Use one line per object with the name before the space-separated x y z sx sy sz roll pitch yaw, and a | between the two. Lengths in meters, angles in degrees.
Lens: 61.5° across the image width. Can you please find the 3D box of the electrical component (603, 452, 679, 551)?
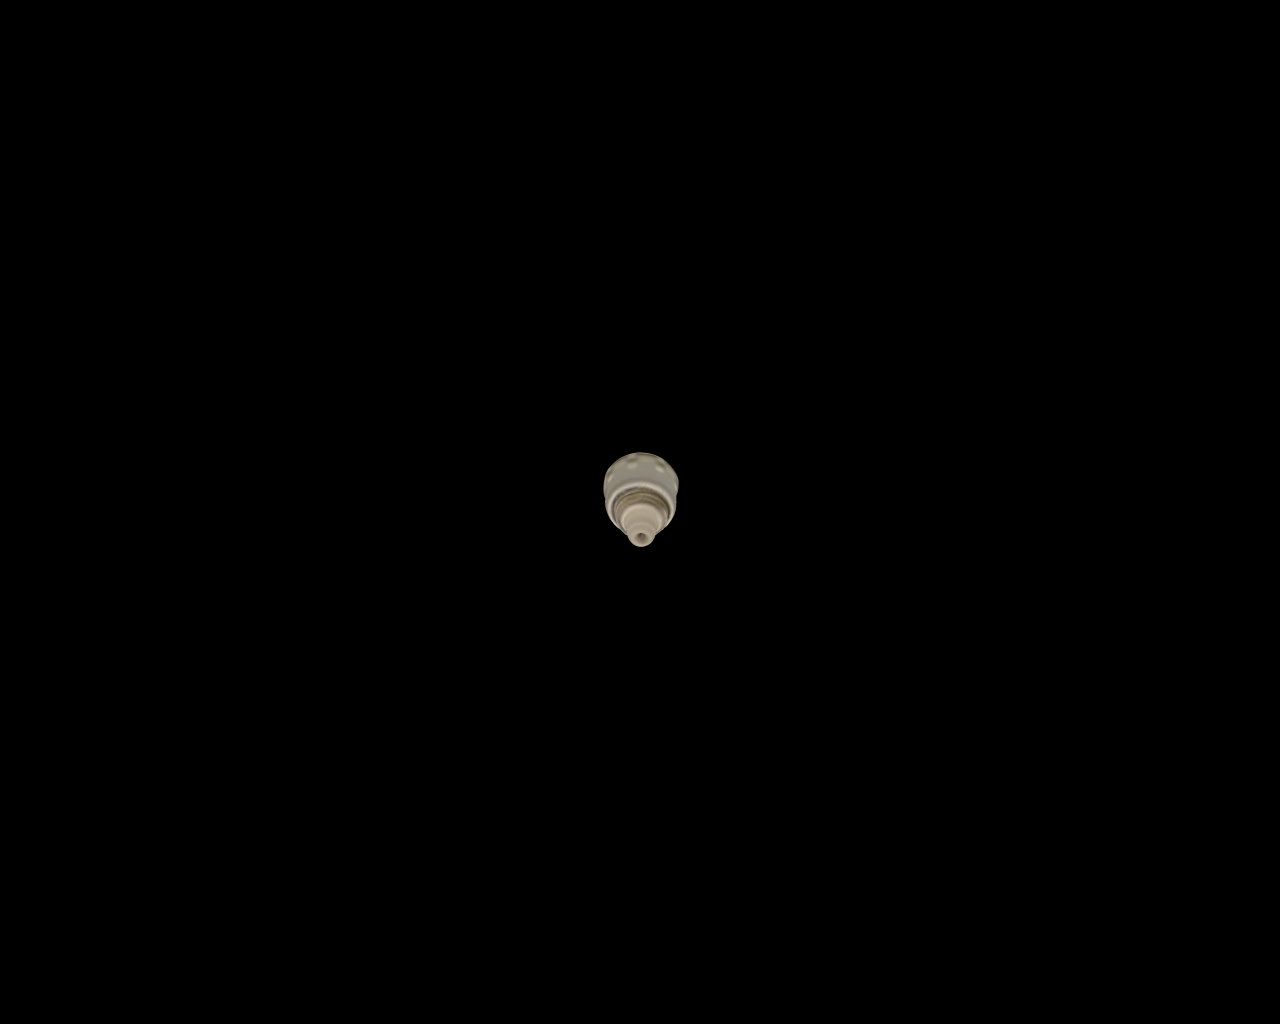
electrical component | 0.001 -0.003 0.650 0.048 0.048 0.062 0 37 0
